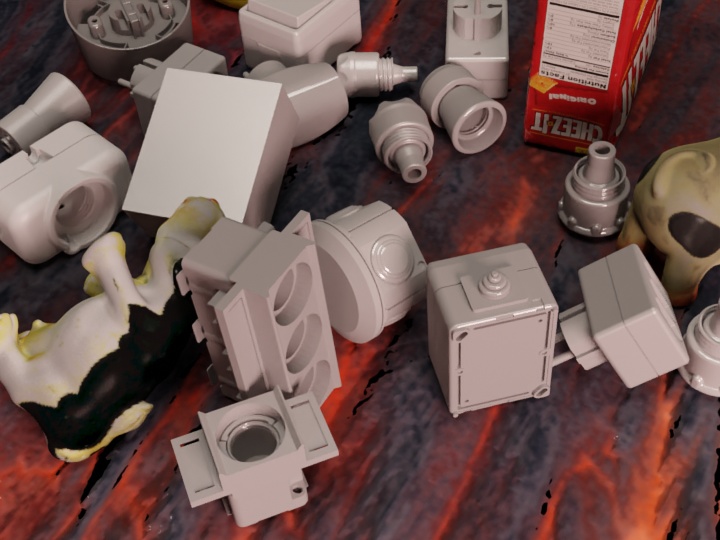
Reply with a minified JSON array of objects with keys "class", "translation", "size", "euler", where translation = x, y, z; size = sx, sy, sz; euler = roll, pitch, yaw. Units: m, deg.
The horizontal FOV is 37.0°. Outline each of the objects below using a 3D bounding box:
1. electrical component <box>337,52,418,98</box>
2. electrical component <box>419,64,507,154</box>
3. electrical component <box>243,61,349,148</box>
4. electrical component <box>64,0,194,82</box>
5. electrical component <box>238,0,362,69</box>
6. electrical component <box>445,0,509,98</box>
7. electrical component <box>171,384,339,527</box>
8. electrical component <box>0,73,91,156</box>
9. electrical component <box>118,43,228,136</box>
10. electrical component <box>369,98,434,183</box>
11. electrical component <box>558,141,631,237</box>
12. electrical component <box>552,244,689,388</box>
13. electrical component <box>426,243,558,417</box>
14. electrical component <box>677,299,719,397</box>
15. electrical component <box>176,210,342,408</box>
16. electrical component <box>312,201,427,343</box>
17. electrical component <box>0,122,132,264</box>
[{"class":"electrical component","translation":[0.013,-0.150,0.824],"size":[0.061,0.035,0.035],"euler":[0,48,2]},{"class":"electrical component","translation":[0.074,-0.118,0.783],"size":[0.045,0.045,0.055],"euler":[-22,49,-15]},{"class":"electrical component","translation":[-0.061,-0.131,0.807],"size":[0.077,0.043,0.079],"euler":[-25,50,-17]},{"class":"electrical component","translation":[-0.184,-0.200,0.866],"size":[0.099,0.064,0.099],"euler":[-2,48,3]},{"class":"electrical component","translation":[-0.043,-0.201,0.858],"size":[0.062,0.061,0.096],"euler":[27,55,26]},{"class":"electrical component","translation":[0.090,-0.186,0.823],"size":[0.047,0.075,0.083],"euler":[1,48,6]},{"class":"electrical component","translation":[-0.055,0.102,0.580],"size":[0.081,0.063,0.042],"euler":[-18,50,-11]},{"class":"electrical component","translation":[-0.241,-0.112,0.807],"size":[0.044,0.044,0.065],"euler":[30,61,28]},{"class":"electrical component","translation":[-0.148,-0.137,0.817],"size":[0.077,0.047,0.065],"euler":[24,54,22]},{"class":"electrical component","translation":[0.032,-0.088,0.761],"size":[0.043,0.043,0.062],"euler":[-11,49,-5]},{"class":"electrical component","translation":[0.156,-0.056,0.707],"size":[0.048,0.062,0.048],"euler":[-2,48,3]},{"class":"electrical component","translation":[0.143,0.034,0.634],"size":[0.077,0.047,0.065],"euler":[-28,31,20]},{"class":"electrical component","translation":[0.073,0.027,0.615],"size":[0.062,0.096,0.061],"euler":[-12,47,-6]},{"class":"electrical component","translation":[0.209,0.039,0.616],"size":[0.048,0.062,0.048],"euler":[-2,48,3]},{"class":"electrical component","translation":[-0.055,0.032,0.605],"size":[0.063,0.121,0.078],"euler":[21,52,25]},{"class":"electrical component","translation":[0.000,0.000,0.659],"size":[0.051,0.080,0.080],"euler":[-29,52,-27]},{"class":"electrical component","translation":[-0.206,-0.052,0.739],"size":[0.059,0.053,0.095],"euler":[34,58,30]}]
